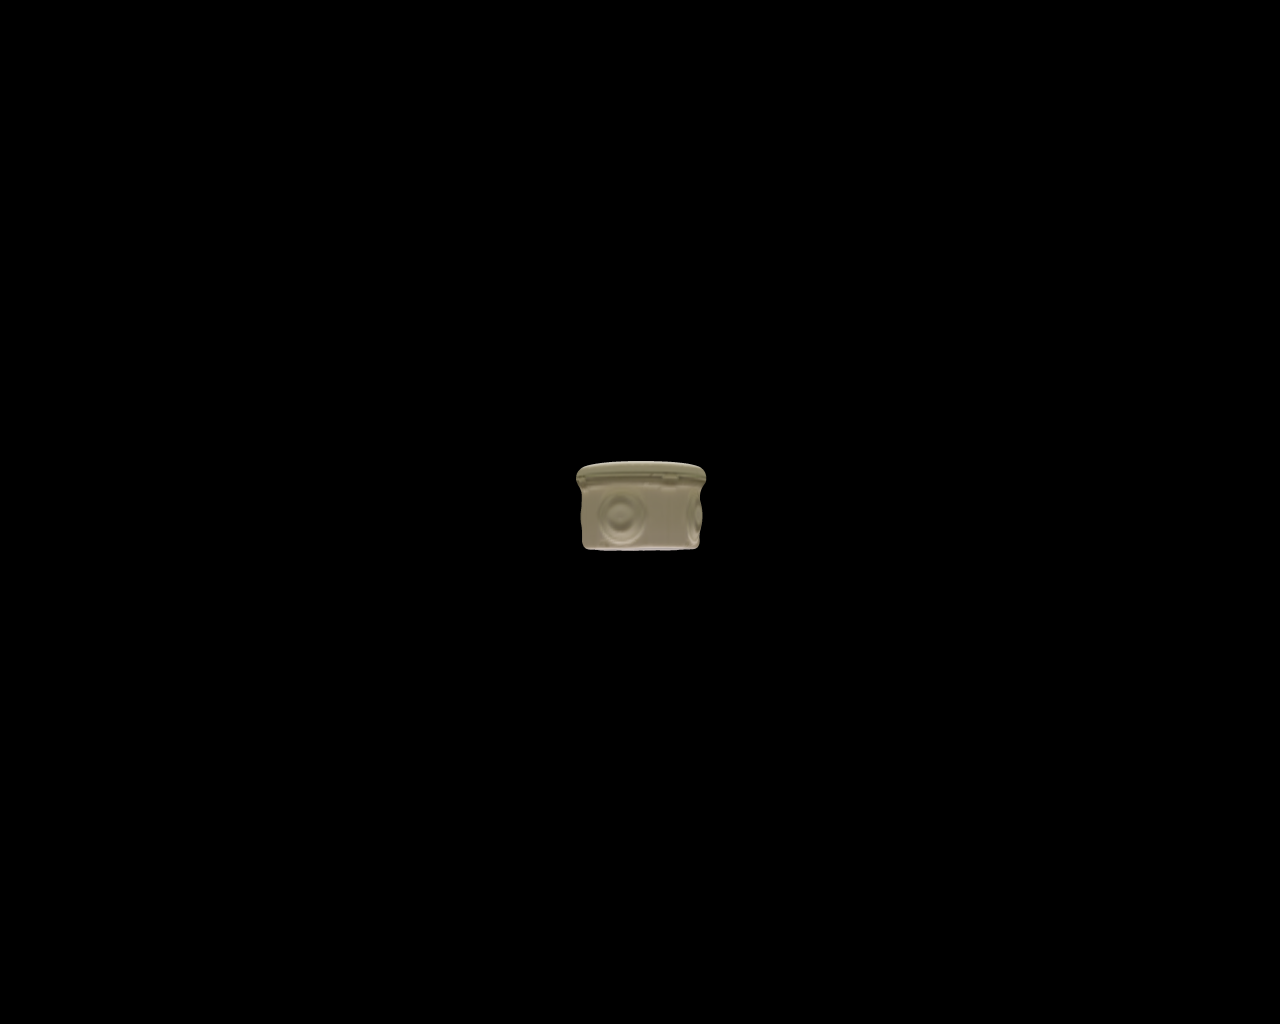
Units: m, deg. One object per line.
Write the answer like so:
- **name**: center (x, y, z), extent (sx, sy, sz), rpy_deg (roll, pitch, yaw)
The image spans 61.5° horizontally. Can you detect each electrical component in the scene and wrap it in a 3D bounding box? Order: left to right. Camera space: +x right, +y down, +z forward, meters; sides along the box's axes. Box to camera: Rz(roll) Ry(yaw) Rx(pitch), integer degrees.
- **electrical component**: center (0.001, -0.003, 0.650), extent (0.080, 0.051, 0.080), rpy_deg (0, -3, 0)
